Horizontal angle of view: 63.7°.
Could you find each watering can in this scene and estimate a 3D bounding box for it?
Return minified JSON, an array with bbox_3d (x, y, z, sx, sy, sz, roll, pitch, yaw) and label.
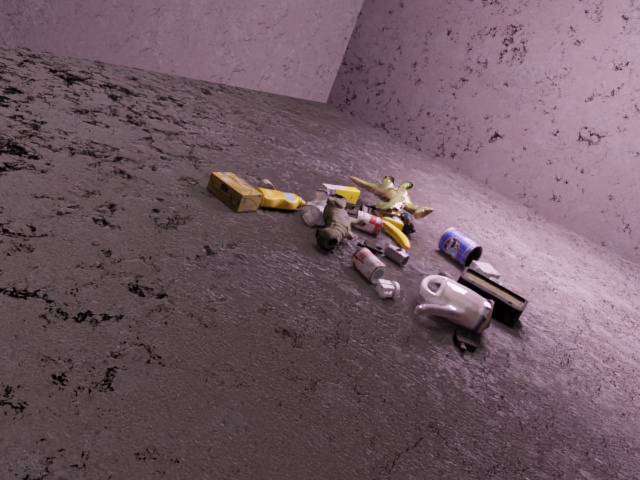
[{"bbox_3d":[0.383,0.193,1.479,0.225,0.102,0.351,28,21,13],"label":"watering can"}]

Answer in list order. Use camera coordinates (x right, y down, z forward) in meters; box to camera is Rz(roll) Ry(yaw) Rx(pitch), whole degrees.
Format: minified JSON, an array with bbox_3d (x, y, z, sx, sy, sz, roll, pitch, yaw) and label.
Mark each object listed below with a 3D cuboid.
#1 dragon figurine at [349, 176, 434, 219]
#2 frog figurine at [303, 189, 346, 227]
[{"bbox_3d":[0.272,-0.172,2.127,0.412,0.120,0.246,17,26,19],"label":"dragon figurine"},{"bbox_3d":[0.006,-0.092,1.836,0.137,0.120,0.163,31,58,2],"label":"frog figurine"}]
